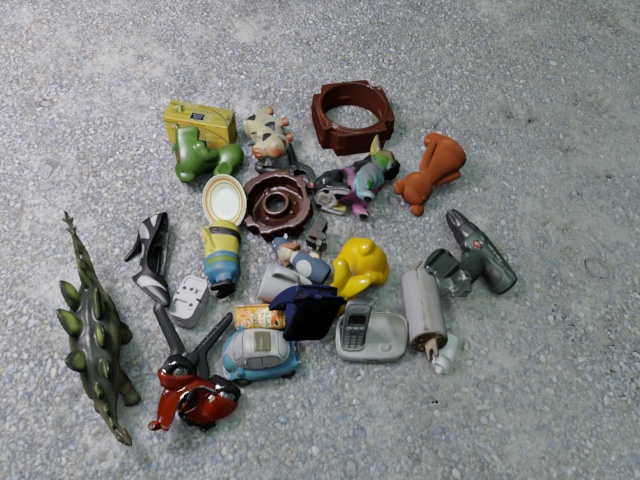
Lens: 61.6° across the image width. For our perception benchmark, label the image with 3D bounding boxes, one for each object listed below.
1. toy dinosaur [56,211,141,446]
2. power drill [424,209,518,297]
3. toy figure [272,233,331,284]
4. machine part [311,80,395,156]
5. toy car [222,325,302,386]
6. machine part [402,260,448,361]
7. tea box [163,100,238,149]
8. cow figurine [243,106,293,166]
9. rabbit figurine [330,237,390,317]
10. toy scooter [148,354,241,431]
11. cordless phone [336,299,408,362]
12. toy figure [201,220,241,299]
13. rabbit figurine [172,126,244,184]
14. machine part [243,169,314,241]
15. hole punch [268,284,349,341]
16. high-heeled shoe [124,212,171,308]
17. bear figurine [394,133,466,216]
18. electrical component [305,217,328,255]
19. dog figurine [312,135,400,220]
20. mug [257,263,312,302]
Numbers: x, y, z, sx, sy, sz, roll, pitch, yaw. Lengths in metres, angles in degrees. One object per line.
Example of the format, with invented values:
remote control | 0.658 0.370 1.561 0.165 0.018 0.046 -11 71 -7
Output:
toy dinosaur | -0.428 0.163 1.023 0.105 0.198 0.472 -19 62 -18
power drill | 0.316 0.036 1.187 0.207 0.086 0.232 -16 61 -51
toy figure | -0.047 0.041 1.198 0.155 0.057 0.064 32 86 15
machine part | 0.086 -0.330 1.434 0.201 0.087 0.201 -9 60 -9
toy car | -0.117 0.220 1.058 0.162 0.102 0.109 -2 58 -2
machine part | 0.216 0.143 1.123 0.079 0.079 0.243 1 46 -3
tea box | -0.305 -0.291 1.381 0.170 0.098 0.068 9 56 5
cow figurine | -0.137 -0.260 1.353 0.127 0.085 0.195 -27 40 -12
rabbit figurine | 0.071 0.088 1.141 0.122 0.162 0.173 34 79 4
toy scooter | -0.238 0.299 0.983 0.075 0.183 0.135 14 69 51
cordless phone | 0.107 0.164 1.057 0.147 0.184 0.089 2 53 -2
toy figure | -0.213 0.038 1.185 0.089 0.082 0.180 -3 52 -18
rabbit figurine | -0.264 -0.198 1.317 0.170 0.121 0.159 -5 60 -24
machine part | -0.102 -0.081 1.265 0.179 0.056 0.179 -3 65 6
hole punch | -0.028 0.129 1.067 0.142 0.115 0.092 9 31 -37
high-heeled shoe | -0.339 0.037 1.159 0.145 0.086 0.249 -47 50 -7
bear figurine | 0.267 -0.162 1.335 0.120 0.132 0.196 43 94 -15
electrical component | -0.002 -0.005 1.215 0.045 0.102 0.078 29 70 10
dog figurine | 0.093 -0.164 1.318 0.192 0.108 0.219 13 53 9
mug | -0.069 0.094 1.144 0.107 0.109 0.081 17 50 -9
